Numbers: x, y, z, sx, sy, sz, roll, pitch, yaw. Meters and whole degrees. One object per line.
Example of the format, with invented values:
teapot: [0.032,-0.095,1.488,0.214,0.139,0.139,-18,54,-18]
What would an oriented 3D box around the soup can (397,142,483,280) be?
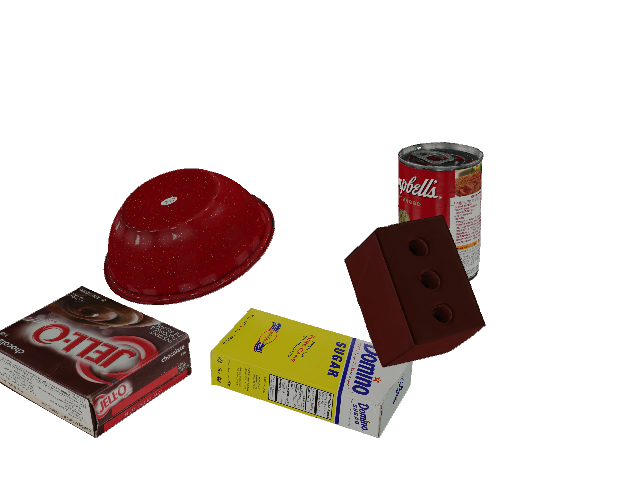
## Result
soup can: [0.096,-0.022,0.866,0.068,0.102,0.068,-1,21,0]

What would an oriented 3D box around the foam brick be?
foam brick: [0.058,0.033,0.668,0.052,0.078,0.051,-12,-17,-28]

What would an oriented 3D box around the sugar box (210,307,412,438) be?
sugar box: [-0.008,0.123,1.025,0.176,0.048,0.093,12,30,19]

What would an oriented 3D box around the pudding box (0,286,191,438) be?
pudding box: [-0.159,0.080,0.729,0.114,0.039,0.089,17,33,34]

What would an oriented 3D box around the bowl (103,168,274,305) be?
bowl: [-0.125,-0.016,0.946,0.162,0.055,0.162,-12,37,9]
